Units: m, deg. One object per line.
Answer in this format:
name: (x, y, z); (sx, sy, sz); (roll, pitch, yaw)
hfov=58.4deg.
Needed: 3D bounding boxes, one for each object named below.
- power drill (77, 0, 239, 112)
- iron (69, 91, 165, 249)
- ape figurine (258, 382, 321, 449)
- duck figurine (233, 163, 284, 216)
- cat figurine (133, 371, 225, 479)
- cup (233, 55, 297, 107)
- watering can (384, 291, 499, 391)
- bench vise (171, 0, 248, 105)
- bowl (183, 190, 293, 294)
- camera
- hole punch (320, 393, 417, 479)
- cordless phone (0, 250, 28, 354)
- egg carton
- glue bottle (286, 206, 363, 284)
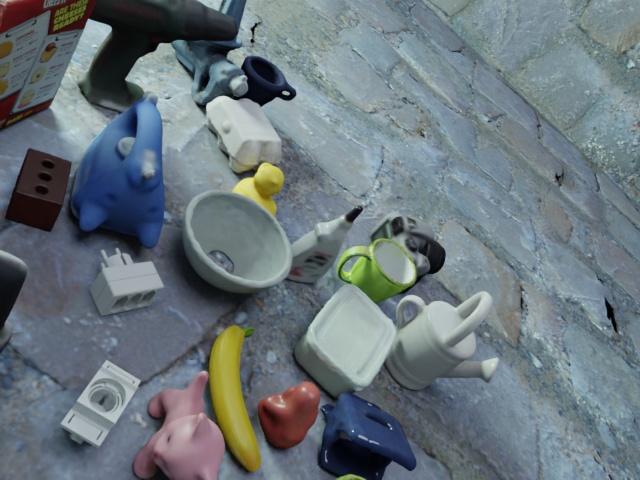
power drill: (-0.265, -0.289, 0.857); (0.230, 0.208, 0.075); (13, 46, -36)
iron: (-0.246, -0.121, 0.765); (0.119, 0.141, 0.258); (18, 43, -32)
ape figurine: (-0.030, 0.204, 0.694); (0.078, 0.092, 0.076); (28, 39, -21)
duck figurine: (-0.091, -0.079, 0.922); (0.078, 0.086, 0.104); (21, 42, -29)
cat figurine: (-0.132, 0.195, 0.581); (0.067, 0.117, 0.127); (25, 40, -24)
cup: (-0.113, -0.283, 1.098); (0.118, 0.094, 0.091); (25, 40, -25)
watering can: (0.199, 0.150, 0.886); (0.173, 0.193, 0.101); (33, 37, -16)
bench vise: (-0.164, -0.358, 1.016); (0.207, 0.219, 0.122); (48, 36, 6)
bowl: (-0.126, 0.014, 0.805); (0.168, 0.074, 0.167); (26, 39, -23)
camera: (0.178, 0.024, 1.071); (0.137, 0.100, 0.143); (22, 41, -28)
hole punch: (0.062, 0.250, 0.739); (0.109, 0.091, 0.101); (31, 37, -17)
cordless phone: (-0.329, 0.042, 0.484); (0.148, 0.184, 0.094); (25, 40, -25)
egg carton: (-0.134, -0.185, 1.001); (0.107, 0.069, 0.150); (-9, 61, -48)
glue bottle: (0.008, 0.003, 0.863); (0.078, 0.173, 0.037); (12, 46, -36)
